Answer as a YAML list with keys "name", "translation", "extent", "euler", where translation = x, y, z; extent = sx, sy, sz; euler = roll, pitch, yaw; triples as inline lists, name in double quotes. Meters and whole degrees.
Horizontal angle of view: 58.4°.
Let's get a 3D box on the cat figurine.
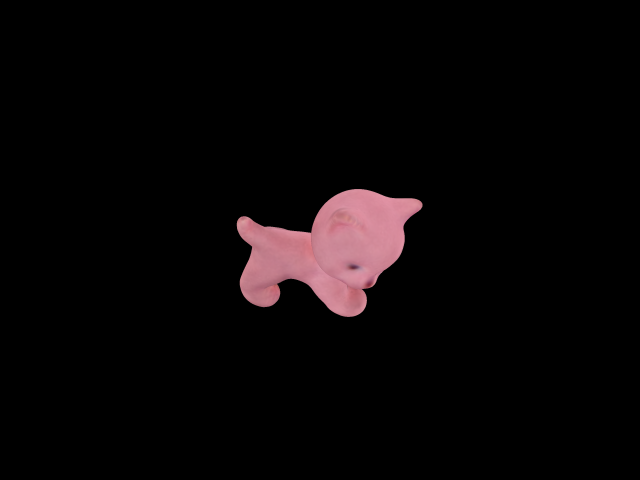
- name: "cat figurine"
  translation: [0.004, 0.001, 0.400]
  extent: [0.127, 0.118, 0.067]
  euler: [4, 62, 3]
